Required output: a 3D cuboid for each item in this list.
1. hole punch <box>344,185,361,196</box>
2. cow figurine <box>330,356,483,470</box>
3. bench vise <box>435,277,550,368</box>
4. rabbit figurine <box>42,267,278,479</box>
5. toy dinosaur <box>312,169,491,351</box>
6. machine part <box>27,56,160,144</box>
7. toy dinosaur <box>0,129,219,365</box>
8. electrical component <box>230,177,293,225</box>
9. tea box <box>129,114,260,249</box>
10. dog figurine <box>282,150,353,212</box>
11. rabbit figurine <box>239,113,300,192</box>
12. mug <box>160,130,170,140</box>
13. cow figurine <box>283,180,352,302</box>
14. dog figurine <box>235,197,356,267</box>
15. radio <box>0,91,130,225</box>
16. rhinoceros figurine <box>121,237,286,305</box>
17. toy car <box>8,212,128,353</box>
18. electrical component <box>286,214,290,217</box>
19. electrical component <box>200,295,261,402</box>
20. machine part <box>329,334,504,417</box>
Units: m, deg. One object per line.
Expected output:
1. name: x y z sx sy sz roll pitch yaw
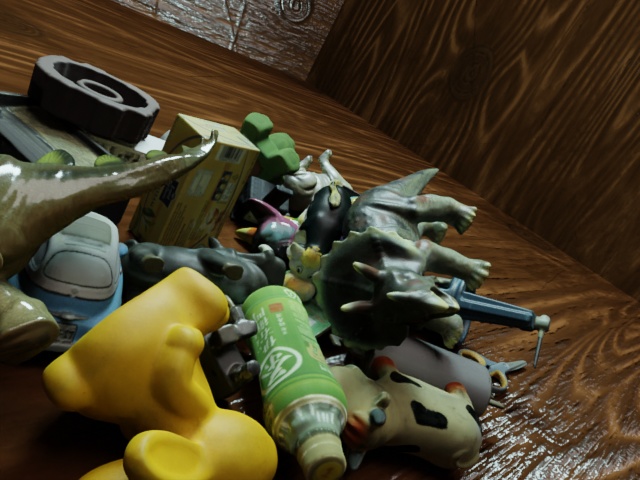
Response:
1. hole punch: 0.042 -0.027 0.984 0.142 0.115 0.092 31 -8 -9
2. cow figurine: 0.079 0.182 0.548 0.195 0.085 0.127 24 14 -17
3. bench vise: 0.221 0.102 0.822 0.241 0.129 0.223 10 -15 28
4. rabbit figurine: -0.101 0.126 0.392 0.173 0.122 0.162 49 21 -2
5. toy dinosaur: 0.092 -0.002 0.668 0.192 0.131 0.405 19 32 -12
6. machine part: -0.320 -0.199 0.768 0.179 0.056 0.179 28 17 -9
7. toy dinosaur: -0.259 -0.009 0.369 0.471 0.105 0.199 -16 46 -32
8. electrical component: -0.089 -0.067 0.870 0.075 0.119 0.048 17 54 -27
9. tea box: -0.161 -0.064 0.687 0.068 0.169 0.098 43 22 31
10. dog figurine: 0.016 -0.064 1.066 0.172 0.121 0.190 -32 77 -31
11. rabbit figurine: -0.097 -0.136 0.962 0.121 0.159 0.170 42 24 2
12. mug: -0.214 -0.125 0.921 0.107 0.081 0.109 53 13 26
13. cow figurine: 0.000 -0.001 0.707 0.068 0.098 0.167 23 47 -6
14. dog figurine: -0.016 -0.015 0.843 0.219 0.108 0.192 20 44 -13
15. radio: -0.352 -0.106 0.666 0.230 0.073 0.131 35 19 22
16. rhinoceros figurine: -0.127 0.041 0.602 0.190 0.073 0.112 5 15 -27
17. toy car: -0.226 0.025 0.479 0.109 0.103 0.162 16 21 -30
18. electrical component: -0.067 -0.029 0.950 0.063 0.021 0.094 36 21 19
19. electrical component: -0.090 0.101 0.491 0.045 0.102 0.078 -30 79 -41
20. machine part: 0.120 0.161 0.657 0.243 0.079 0.079 22 20 -15
